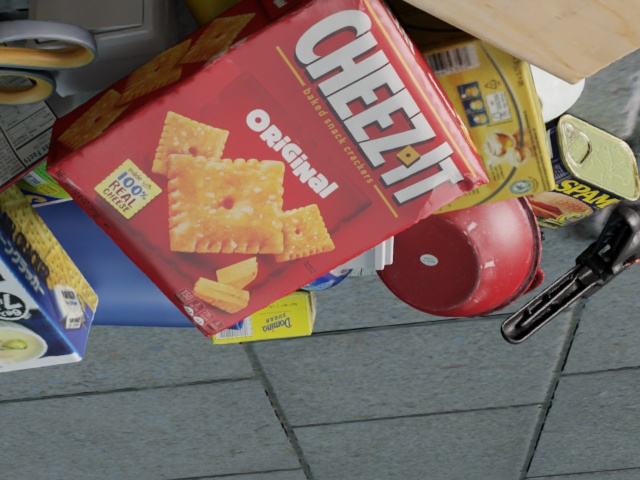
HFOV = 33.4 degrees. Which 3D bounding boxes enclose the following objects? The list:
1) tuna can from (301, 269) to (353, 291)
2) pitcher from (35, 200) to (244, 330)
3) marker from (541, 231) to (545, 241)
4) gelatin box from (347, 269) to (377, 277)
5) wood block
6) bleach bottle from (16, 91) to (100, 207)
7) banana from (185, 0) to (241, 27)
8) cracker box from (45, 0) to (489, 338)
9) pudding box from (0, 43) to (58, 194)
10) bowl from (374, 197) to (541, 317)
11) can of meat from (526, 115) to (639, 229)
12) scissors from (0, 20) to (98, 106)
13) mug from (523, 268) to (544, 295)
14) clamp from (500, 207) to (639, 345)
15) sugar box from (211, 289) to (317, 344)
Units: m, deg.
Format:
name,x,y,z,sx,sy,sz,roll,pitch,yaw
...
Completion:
name,x,y,z,sx,sy,sz,roll,pitch,yaw
tuna can,-0.006,0.001,0.941,0.086,0.086,0.033,-17,154,26
pitcher,-0.181,0.011,0.906,0.243,0.145,0.149,-1,143,2
marker,0.163,0.009,1.061,0.121,0.020,0.020,-13,153,18
gelatin box,0.026,0.009,1.029,0.089,0.030,0.073,-3,156,-2
wood block,0.100,-0.173,0.585,0.205,0.091,0.090,16,148,-37
bleach bottle,-0.255,-0.054,0.814,0.251,0.068,0.102,-14,149,24
banana,-0.040,-0.144,0.692,0.070,0.037,0.197,-37,144,21
cracker box,-0.030,-0.053,0.649,0.214,0.072,0.164,-29,123,13
pudding box,-0.219,-0.084,0.664,0.039,0.090,0.113,-23,106,32
bowl,0.099,0.007,0.892,0.162,0.055,0.162,13,122,22
can of meat,0.202,-0.053,0.894,0.101,0.057,0.084,17,150,-37
scissors,-0.227,-0.099,0.595,0.201,0.016,0.096,-4,162,-20
mug,0.158,0.008,0.985,0.093,0.081,0.117,-17,152,26
clamp,0.254,0.030,1.002,0.165,0.036,0.209,-47,162,21
sugar box,-0.052,0.066,1.035,0.093,0.048,0.176,-5,180,2
